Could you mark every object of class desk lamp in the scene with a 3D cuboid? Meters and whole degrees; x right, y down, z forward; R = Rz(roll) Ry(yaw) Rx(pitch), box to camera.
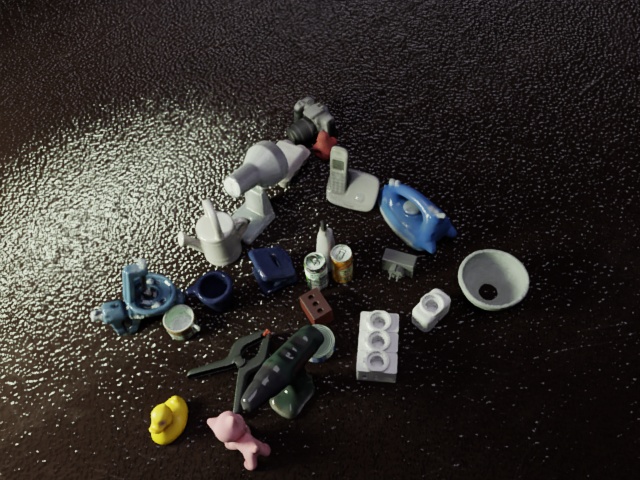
[{"bbox_3d":[-0.175,-0.131,1.522,0.117,0.214,0.203,26,61,21],"label":"desk lamp"}]

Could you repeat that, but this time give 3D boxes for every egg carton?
[{"bbox_3d":[-0.103,-0.226,1.673,0.107,0.069,0.150,22,59,19],"label":"egg carton"}]

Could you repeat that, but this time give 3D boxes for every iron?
[{"bbox_3d":[0.238,-0.088,1.506,0.119,0.141,0.257,-36,60,-20],"label":"iron"}]

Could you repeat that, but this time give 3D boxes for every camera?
[{"bbox_3d":[-0.041,-0.361,1.746,0.137,0.101,0.142,-36,60,-20],"label":"camera"}]

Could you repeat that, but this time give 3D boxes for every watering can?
[{"bbox_3d":[-0.271,-0.021,1.462,0.100,0.194,0.173,38,65,27],"label":"watering can"}]

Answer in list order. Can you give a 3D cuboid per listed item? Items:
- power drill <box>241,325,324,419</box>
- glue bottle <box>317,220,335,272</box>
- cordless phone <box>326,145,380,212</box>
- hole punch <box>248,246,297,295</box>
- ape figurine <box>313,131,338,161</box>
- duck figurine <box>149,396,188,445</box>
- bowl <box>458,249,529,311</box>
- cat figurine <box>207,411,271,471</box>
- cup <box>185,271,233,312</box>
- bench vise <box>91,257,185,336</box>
[{"bbox_3d":[-0.071,0.297,1.212,0.075,0.209,0.230,28,61,22],"label":"power drill"},{"bbox_3d":[0.013,0.005,1.436,0.037,0.173,0.078,9,56,10],"label":"glue bottle"},{"bbox_3d":[0.089,-0.170,1.548,0.147,0.185,0.094,14,57,14],"label":"cordless phone"},{"bbox_3d":[-0.120,0.065,1.453,0.101,0.091,0.108,-26,57,-14],"label":"hole punch"},{"bbox_3d":[0.015,-0.285,1.692,0.078,0.092,0.076,-11,54,-3],"label":"ape figurine"},{"bbox_3d":[-0.335,0.383,1.245,0.077,0.086,0.105,16,57,15],"label":"duck figurine"},{"bbox_3d":[0.417,0.109,1.394,0.167,0.075,0.167,-2,54,3],"label":"bowl"},{"bbox_3d":[-0.170,0.408,1.196,0.127,0.118,0.067,33,63,24],"label":"cat figurine"},{"bbox_3d":[-0.265,0.138,1.409,0.117,0.095,0.091,-8,54,-2],"label":"cup"},{"bbox_3d":[-0.435,0.139,1.344,0.208,0.220,0.121,-37,60,-20],"label":"bench vise"}]
